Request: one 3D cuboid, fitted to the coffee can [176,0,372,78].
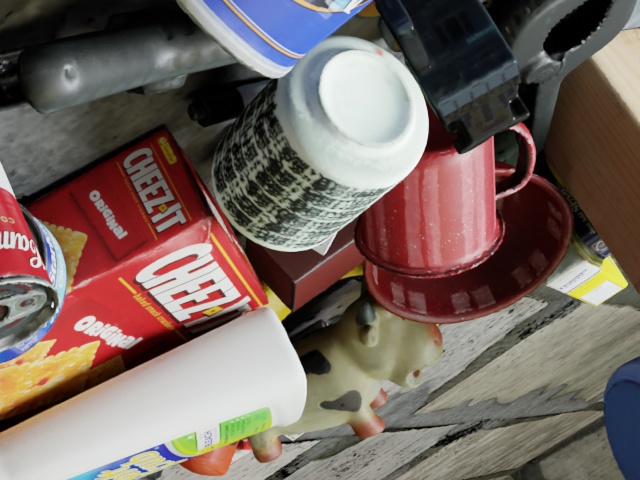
[{"bbox_3d":[0.007,-0.141,0.382,0.140,0.103,0.102,-36,157,17],"label":"coffee can"}]

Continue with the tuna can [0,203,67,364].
[{"bbox_3d":[-0.173,0.020,0.542,0.086,0.086,0.033,-28,159,-1],"label":"tuna can"}]

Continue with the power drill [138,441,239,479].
[{"bbox_3d":[-0.108,0.137,0.802,0.187,0.057,0.184,52,56,-74],"label":"power drill"}]

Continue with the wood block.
[{"bbox_3d":[0.244,-0.040,0.746,0.090,0.206,0.091,-15,155,-30],"label":"wood block"}]

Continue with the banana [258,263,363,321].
[{"bbox_3d":[-0.012,0.038,0.790,0.197,0.069,0.037,-26,-164,-37],"label":"banana"}]

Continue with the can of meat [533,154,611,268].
[{"bbox_3d":[0.226,-0.044,0.860,0.084,0.102,0.057,-39,154,19],"label":"can of meat"}]

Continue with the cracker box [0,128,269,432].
[{"bbox_3d":[-0.149,0.043,0.638,0.213,0.072,0.164,-29,159,-2],"label":"cracker box"}]

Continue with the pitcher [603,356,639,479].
[{"bbox_3d":[0.300,0.091,0.669,0.242,0.145,0.149,-18,141,-16],"label":"pitcher"}]

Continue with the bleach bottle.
[{"bbox_3d":[-0.134,0.124,0.658,0.250,0.068,0.103,-22,160,-14],"label":"bleach bottle"}]

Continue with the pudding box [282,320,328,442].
[{"bbox_3d":[-0.013,0.136,1.012,0.114,0.039,0.090,-33,135,17],"label":"pudding box"}]

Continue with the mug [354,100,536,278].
[{"bbox_3d":[0.074,-0.040,0.635,0.117,0.093,0.081,-14,128,-8],"label":"mug"}]

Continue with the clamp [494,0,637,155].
[{"bbox_3d":[0.139,-0.115,0.679,0.164,0.036,0.210,0,146,-42],"label":"clamp"}]

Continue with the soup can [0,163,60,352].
[{"bbox_3d":[-0.166,-0.004,0.474,0.068,0.102,0.068,-24,158,-11],"label":"soup can"}]

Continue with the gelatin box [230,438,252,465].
[{"bbox_3d":[-0.101,0.161,0.951,0.030,0.073,0.089,-34,157,12],"label":"gelatin box"}]

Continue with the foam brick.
[{"bbox_3d":[-0.005,0.001,0.723,0.078,0.053,0.051,-36,160,-20],"label":"foam brick"}]

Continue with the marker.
[{"bbox_3d":[-0.017,-0.083,0.592,0.120,0.020,0.020,-16,155,-27],"label":"marker"}]

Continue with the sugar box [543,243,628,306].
[{"bbox_3d":[0.220,0.004,0.966,0.048,0.093,0.176,-36,157,16],"label":"sugar box"}]

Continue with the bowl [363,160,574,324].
[{"bbox_3d":[0.106,-0.009,0.809,0.162,0.055,0.162,-8,135,-8],"label":"bowl"}]

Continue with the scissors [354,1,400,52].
[{"bbox_3d":[0.085,-0.168,0.533,0.096,0.016,0.202,-6,149,-45],"label":"scissors"}]

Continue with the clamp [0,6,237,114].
[{"bbox_3d":[-0.074,-0.079,0.449,0.171,0.039,0.120,-21,-158,-27],"label":"clamp"}]
